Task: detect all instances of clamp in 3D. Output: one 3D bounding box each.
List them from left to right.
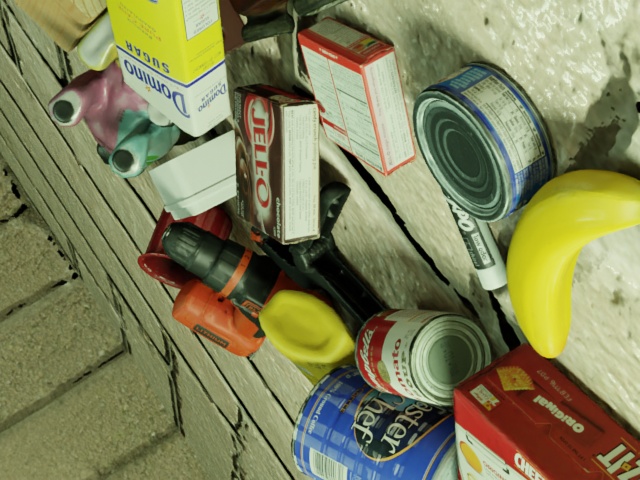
[{"bbox_3d":[-0.006,0.001,0.934,0.210,0.036,0.164,29,145,52],"label":"clamp"}]

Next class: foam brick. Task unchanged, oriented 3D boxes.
[{"bbox_3d":[-0.101,-0.182,0.868,0.078,0.053,0.051,61,162,-10],"label":"foam brick"}]

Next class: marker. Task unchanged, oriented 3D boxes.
[{"bbox_3d":[0.089,-0.025,0.667,0.121,0.020,0.020,65,162,-16],"label":"marker"}]

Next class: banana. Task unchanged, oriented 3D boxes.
[{"bbox_3d":[0.132,0.010,0.576,0.070,0.037,0.198,56,162,16],"label":"banana"}]

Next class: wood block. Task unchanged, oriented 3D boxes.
[{"bbox_3d":[-0.226,-0.248,0.988,0.090,0.090,0.206,45,168,-15],"label":"wood block"}]

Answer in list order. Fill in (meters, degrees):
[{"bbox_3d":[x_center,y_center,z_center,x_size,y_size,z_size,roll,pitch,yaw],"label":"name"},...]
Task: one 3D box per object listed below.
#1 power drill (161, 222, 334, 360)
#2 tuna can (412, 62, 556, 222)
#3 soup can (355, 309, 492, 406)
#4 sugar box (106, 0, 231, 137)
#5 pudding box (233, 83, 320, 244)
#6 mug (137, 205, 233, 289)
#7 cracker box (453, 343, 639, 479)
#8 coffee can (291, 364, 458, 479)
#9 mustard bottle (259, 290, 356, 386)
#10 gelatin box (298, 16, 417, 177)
[{"bbox_3d":[-0.093,0.056,1.085,0.184,0.057,0.188,32,158,-10],"label":"power drill"},{"bbox_3d":[0.089,-0.053,0.594,0.086,0.033,0.086,50,160,25],"label":"tuna can"},{"bbox_3d":[0.076,0.087,0.801,0.068,0.068,0.102,62,161,-8],"label":"soup can"},{"bbox_3d":[-0.116,-0.163,0.786,0.093,0.048,0.176,39,152,24],"label":"sugar box"},{"bbox_3d":[-0.035,-0.063,0.851,0.090,0.039,0.113,30,126,58],"label":"pudding box"},{"bbox_3d":[-0.140,0.009,1.205,0.093,0.081,0.117,-8,146,45],"label":"mug"},{"bbox_3d":[0.170,0.195,0.719,0.164,0.072,0.214,43,156,38],"label":"cracker box"},{"bbox_3d":[0.062,0.173,0.863,0.141,0.102,0.103,21,142,37],"label":"coffee can"},{"bbox_3d":[0.018,0.123,0.989,0.096,0.058,0.191,29,163,38],"label":"mustard bottle"},{"bbox_3d":[0.026,-0.095,0.705,0.073,0.030,0.089,37,153,47],"label":"gelatin box"}]
